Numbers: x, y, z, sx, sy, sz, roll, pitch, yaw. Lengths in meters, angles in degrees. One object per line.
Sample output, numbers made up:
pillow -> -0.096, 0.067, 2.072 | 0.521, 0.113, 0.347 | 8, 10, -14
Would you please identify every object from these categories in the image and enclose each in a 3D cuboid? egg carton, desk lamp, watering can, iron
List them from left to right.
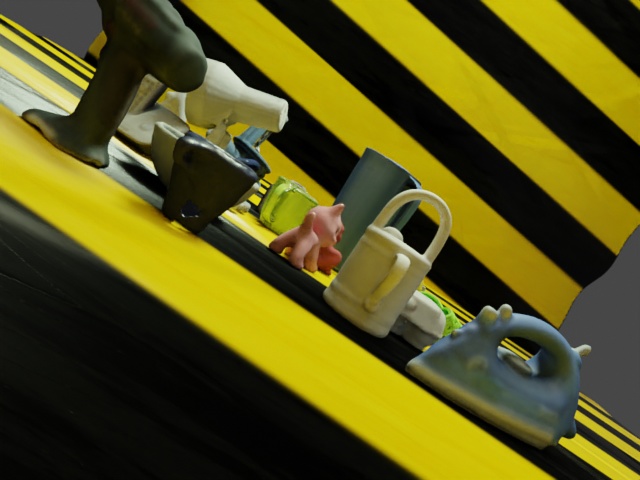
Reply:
desk lamp -> -0.166, -0.190, 1.024 | 0.203, 0.213, 0.118 | 34, 4, 3
watering can -> 0.094, 0.020, 0.758 | 0.101, 0.194, 0.172 | 31, 5, -27
egg carton -> 0.118, 0.100, 0.869 | 0.150, 0.069, 0.107 | 33, 4, -2
iron -> 0.230, 0.147, 0.697 | 0.259, 0.141, 0.118 | 31, 5, -30

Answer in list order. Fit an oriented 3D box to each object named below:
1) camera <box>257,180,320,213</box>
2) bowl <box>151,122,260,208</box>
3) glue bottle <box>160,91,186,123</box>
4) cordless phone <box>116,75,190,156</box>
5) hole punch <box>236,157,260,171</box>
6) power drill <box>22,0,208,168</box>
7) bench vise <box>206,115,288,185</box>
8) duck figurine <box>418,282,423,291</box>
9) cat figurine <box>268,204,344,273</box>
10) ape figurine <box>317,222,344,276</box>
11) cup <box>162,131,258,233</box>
camera -> -0.063, -0.078, 1.299 | 0.143, 0.101, 0.136 | 33, 4, -13
bowl -> -0.173, -0.091, 0.808 | 0.167, 0.074, 0.167 | 33, 4, -3
glue bottle -> -0.291, -0.259, 1.144 | 0.078, 0.173, 0.037 | 33, 4, -8
cordless phone -> -0.273, -0.240, 0.989 | 0.147, 0.185, 0.094 | 35, 5, 24
hole punch -> -0.195, -0.154, 1.230 | 0.101, 0.091, 0.109 | 34, 4, 5
power drill -> -0.238, -0.199, 0.647 | 0.229, 0.208, 0.076 | 36, 5, 25
bench vise -> -0.166, -0.223, 1.345 | 0.121, 0.219, 0.208 | 35, 5, 18
duck figurine -> 0.166, 0.100, 1.113 | 0.077, 0.086, 0.105 | 35, 5, 18
cat figurine -> -0.008, -0.015, 0.894 | 0.067, 0.117, 0.128 | 35, 4, 16
ape figurine -> 0.009, 0.004, 0.987 | 0.076, 0.092, 0.077 | 31, 5, -29
cup -> -0.133, -0.059, 0.616 | 0.091, 0.095, 0.118 | 35, 5, 21
